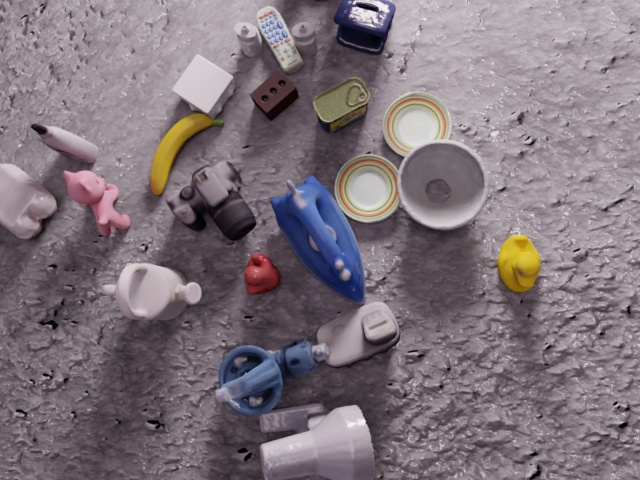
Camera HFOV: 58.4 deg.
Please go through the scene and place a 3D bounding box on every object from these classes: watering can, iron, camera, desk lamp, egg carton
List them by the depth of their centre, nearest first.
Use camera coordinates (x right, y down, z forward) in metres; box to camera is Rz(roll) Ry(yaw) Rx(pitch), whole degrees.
[{"bbox_3d":[-0.012,0.341,0.951,0.203,0.213,0.118,-10,82,3],"label":"desk lamp"},{"bbox_3d":[-0.299,0.090,1.010,0.173,0.194,0.101,-20,82,1],"label":"watering can"},{"bbox_3d":[0.009,0.004,1.027,0.118,0.141,0.258,-32,82,0],"label":"iron"},{"bbox_3d":[-0.194,-0.060,1.068,0.143,0.101,0.137,-35,82,-1],"label":"camera"},{"bbox_3d":[-0.589,-0.077,1.112,0.150,0.069,0.107,34,86,7],"label":"egg carton"}]

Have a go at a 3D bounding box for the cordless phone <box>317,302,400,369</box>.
[{"bbox_3d":[0.066,0.167,0.981,0.147,0.185,0.094,-26,82,1],"label":"cordless phone"}]

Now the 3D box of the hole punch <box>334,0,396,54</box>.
[{"bbox_3d":[0.085,-0.429,1.099,0.108,0.091,0.101,18,85,6],"label":"hole punch"}]

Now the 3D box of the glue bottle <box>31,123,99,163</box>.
[{"bbox_3d":[-0.485,-0.186,1.066,0.078,0.173,0.037,11,84,6],"label":"glue bottle"}]

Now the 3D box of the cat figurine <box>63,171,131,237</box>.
[{"bbox_3d":[-0.425,-0.076,1.077,0.067,0.118,0.128,-26,82,1],"label":"cat figurine"}]

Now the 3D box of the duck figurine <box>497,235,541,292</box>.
[{"bbox_3d":[0.364,0.041,1.027,0.077,0.086,0.104,-1,83,4],"label":"duck figurine"}]

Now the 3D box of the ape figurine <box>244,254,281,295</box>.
[{"bbox_3d":[-0.114,0.065,1.052,0.076,0.092,0.078,28,86,7],"label":"ape figurine"}]

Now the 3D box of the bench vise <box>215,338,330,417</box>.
[{"bbox_3d":[-0.093,0.217,0.968,0.207,0.220,0.121,-40,82,-1],"label":"bench vise"}]

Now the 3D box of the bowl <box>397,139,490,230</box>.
[{"bbox_3d":[0.222,-0.096,1.058,0.167,0.075,0.167,0,83,4],"label":"bowl"}]
